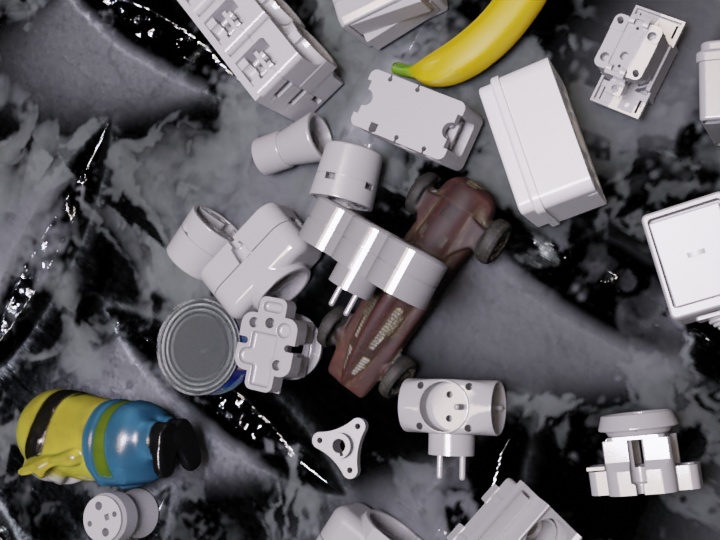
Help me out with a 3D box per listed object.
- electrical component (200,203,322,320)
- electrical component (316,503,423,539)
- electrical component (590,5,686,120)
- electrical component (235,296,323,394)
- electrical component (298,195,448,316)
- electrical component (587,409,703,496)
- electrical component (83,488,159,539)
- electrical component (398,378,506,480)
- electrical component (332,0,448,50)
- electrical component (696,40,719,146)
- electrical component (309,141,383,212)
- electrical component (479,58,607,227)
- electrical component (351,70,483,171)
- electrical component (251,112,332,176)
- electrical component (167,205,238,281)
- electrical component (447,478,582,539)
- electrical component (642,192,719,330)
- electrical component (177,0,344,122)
[{"bbox_3d":[-0.083,-0.003,0.931,0.095,0.054,0.059,-46,69,12],"label":"electrical component"},{"bbox_3d":[0.013,0.232,0.861,0.095,0.054,0.059,35,98,23],"label":"electrical component"},{"bbox_3d":[0.209,-0.161,0.817,0.042,0.064,0.081,27,95,23],"label":"electrical component"},{"bbox_3d":[-0.067,0.064,0.915,0.058,0.057,0.078,10,88,24],"label":"electrical component"},{"bbox_3d":[0.000,0.000,0.844,0.138,0.052,0.073,32,95,42],"label":"electrical component"},{"bbox_3d":[0.206,0.133,0.787,0.078,0.058,0.057,-9,83,23],"label":"electrical component"},{"bbox_3d":[-0.214,0.220,0.962,0.045,0.055,0.045,-3,82,23],"label":"electrical component"},{"bbox_3d":[0.073,0.126,0.853,0.077,0.044,0.079,-1,83,24],"label":"electrical component"},{"bbox_3d":[0.030,-0.234,0.905,0.096,0.062,0.061,-21,76,20],"label":"electrical component"},{"bbox_3d":[0.297,-0.124,0.750,0.109,0.109,0.056,-1,86,24],"label":"electrical component"},{"bbox_3d":[-0.010,-0.079,0.909,0.055,0.055,0.047,13,85,25],"label":"electrical component"},{"bbox_3d":[0.141,-0.096,0.831,0.057,0.078,0.113,-21,76,17],"label":"electrical component"},{"bbox_3d":[0.049,-0.122,0.887,0.089,0.056,0.050,26,94,24],"label":"electrical component"},{"bbox_3d":[-0.062,-0.107,0.943,0.065,0.044,0.044,-16,77,26],"label":"electrical component"},{"bbox_3d":[-0.139,-0.023,0.959,0.055,0.055,0.047,45,106,22],"label":"electrical component"},{"bbox_3d":[0.097,0.220,0.801,0.121,0.078,0.063,-47,25,-6],"label":"electrical component"},{"bbox_3d":[0.250,-0.002,0.781,0.062,0.061,0.096,-19,77,21],"label":"electrical component"},{"bbox_3d":[-0.089,-0.209,0.939,0.062,0.089,0.150,-42,69,14],"label":"electrical component"}]
